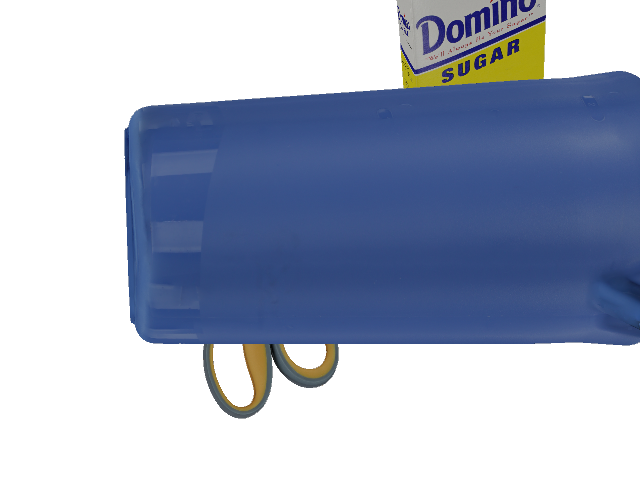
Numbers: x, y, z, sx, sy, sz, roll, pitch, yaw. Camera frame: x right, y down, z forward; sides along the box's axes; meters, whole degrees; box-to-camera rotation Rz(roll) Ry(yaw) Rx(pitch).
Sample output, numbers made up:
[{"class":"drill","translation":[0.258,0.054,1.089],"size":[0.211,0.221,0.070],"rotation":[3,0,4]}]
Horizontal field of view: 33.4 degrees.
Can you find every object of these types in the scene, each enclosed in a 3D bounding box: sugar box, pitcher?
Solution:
[{"class":"sugar box","translation":[0.104,-0.113,0.732],"size":[0.093,0.176,0.048],"rotation":[-13,44,-4]},{"class":"pitcher","translation":[0.031,-0.017,0.510],"size":[0.242,0.145,0.149],"rotation":[-2,-8,-9]}]

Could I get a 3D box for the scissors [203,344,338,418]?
[{"class":"scissors","translation":[-0.037,0.015,0.697],"size":[0.096,0.202,0.016],"rotation":[2,-16,-12]}]
